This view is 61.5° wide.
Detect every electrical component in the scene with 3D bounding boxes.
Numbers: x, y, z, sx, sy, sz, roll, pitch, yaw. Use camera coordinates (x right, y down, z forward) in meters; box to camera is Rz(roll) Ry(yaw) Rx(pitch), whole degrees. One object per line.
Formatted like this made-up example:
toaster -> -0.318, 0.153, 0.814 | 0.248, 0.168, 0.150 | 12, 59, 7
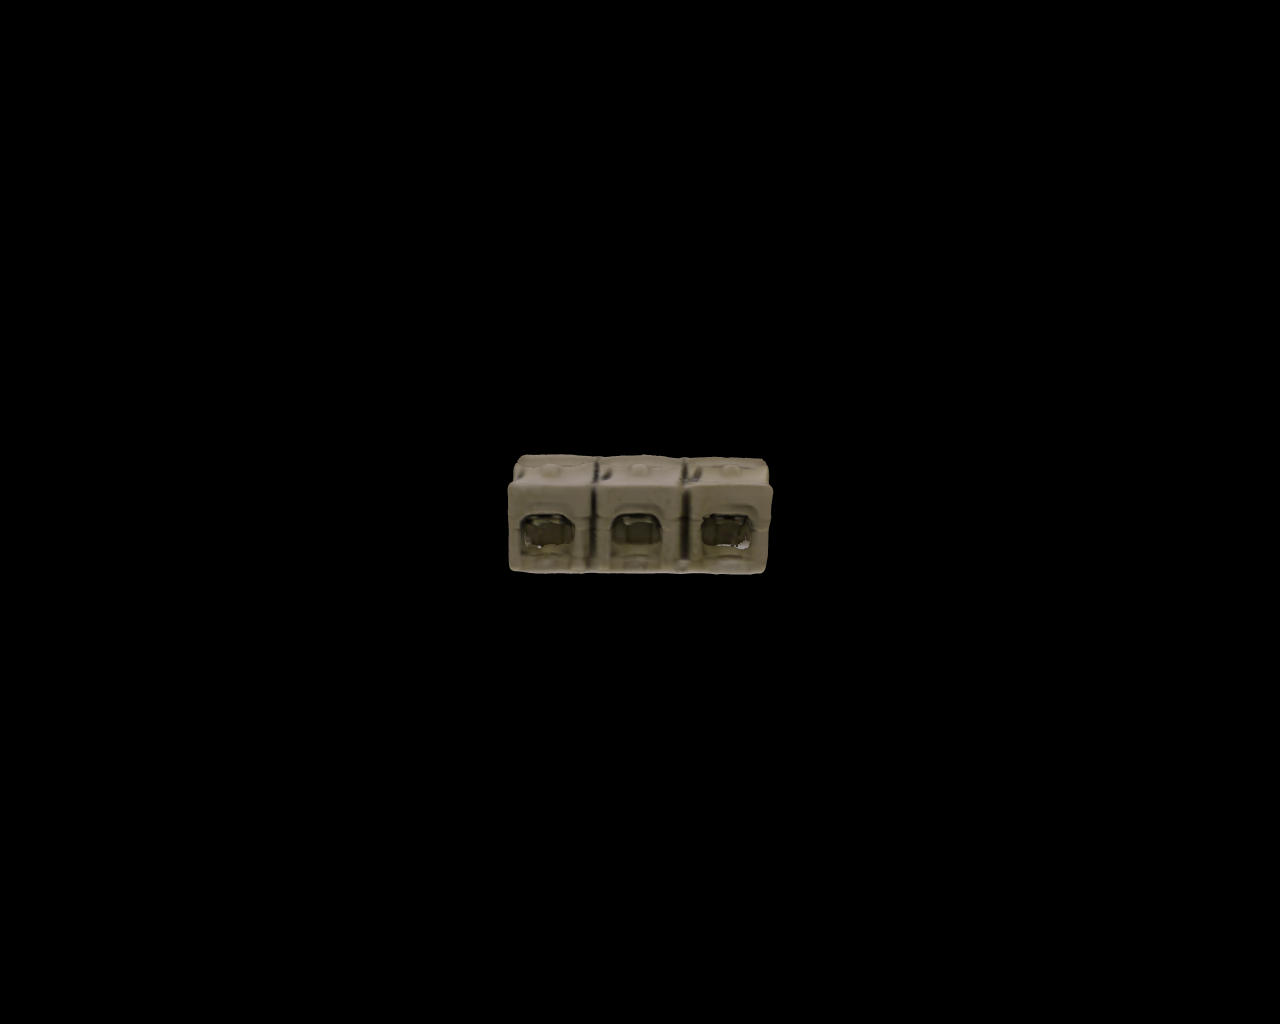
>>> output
electrical component -> 0.001, -0.003, 0.650 | 0.150, 0.061, 0.089 | 0, 12, 2
